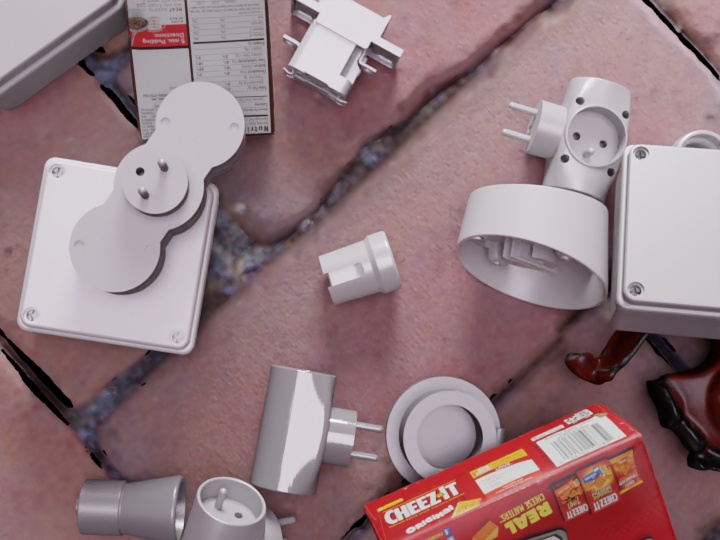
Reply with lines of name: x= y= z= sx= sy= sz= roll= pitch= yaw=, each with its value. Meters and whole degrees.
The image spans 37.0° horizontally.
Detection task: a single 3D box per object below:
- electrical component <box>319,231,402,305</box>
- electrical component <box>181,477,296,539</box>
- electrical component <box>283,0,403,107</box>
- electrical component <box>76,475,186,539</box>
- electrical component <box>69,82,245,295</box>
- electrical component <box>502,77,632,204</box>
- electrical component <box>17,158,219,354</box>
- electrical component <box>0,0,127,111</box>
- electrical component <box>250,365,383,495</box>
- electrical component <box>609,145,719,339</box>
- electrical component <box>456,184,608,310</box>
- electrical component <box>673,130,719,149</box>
electrical component: x=0.000 y=0.000 z=0.708 sx=0.046 sy=0.040 sz=0.040 roll=-18 pitch=88 yaw=0
electrical component: x=-0.076 y=0.172 z=0.680 sx=0.079 sy=0.044 sz=0.077 roll=-2 pitch=124 yaw=-39
electrical component: x=-0.016 y=-0.147 z=0.715 sx=0.081 sy=0.042 sz=0.063 roll=28 pitch=88 yaw=-2
electrical component: x=-0.147 y=0.151 z=0.684 sx=0.065 sy=0.044 sz=0.044 roll=2 pitch=86 yaw=0
electrical component: x=-0.117 y=-0.048 z=0.624 sx=0.052 sy=0.074 sz=0.138 roll=34 pitch=84 yaw=-2
electrical component: x=0.135 y=-0.091 z=0.723 sx=0.079 sy=0.044 sz=0.077 roll=16 pitch=85 yaw=-4
electrical component: x=-0.151 y=-0.007 z=0.685 sx=0.109 sy=0.056 sz=0.108 roll=9 pitch=85 yaw=-4
electrical component: x=-0.213 y=-0.166 z=0.690 sx=0.113 sy=0.057 sz=0.078 roll=-38 pitch=90 yaw=-6
electrical component: x=-0.025 y=0.106 z=0.695 sx=0.079 sy=0.044 sz=0.077 roll=11 pitch=85 yaw=-4
electrical component: x=0.212 y=-0.016 z=0.660 sx=0.109 sy=0.056 sz=0.108 roll=5 pitch=70 yaw=7
electrical component: x=0.112 y=-0.016 z=0.691 sx=0.099 sy=0.099 sz=0.064 roll=10 pitch=79 yaw=-4
electrical component: x=0.224 y=-0.071 z=0.728 sx=0.040 sy=0.046 sz=0.040 roll=0 pitch=86 yaw=-5
